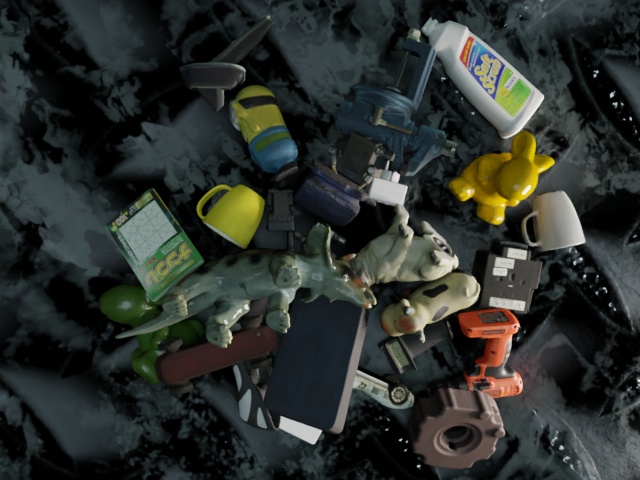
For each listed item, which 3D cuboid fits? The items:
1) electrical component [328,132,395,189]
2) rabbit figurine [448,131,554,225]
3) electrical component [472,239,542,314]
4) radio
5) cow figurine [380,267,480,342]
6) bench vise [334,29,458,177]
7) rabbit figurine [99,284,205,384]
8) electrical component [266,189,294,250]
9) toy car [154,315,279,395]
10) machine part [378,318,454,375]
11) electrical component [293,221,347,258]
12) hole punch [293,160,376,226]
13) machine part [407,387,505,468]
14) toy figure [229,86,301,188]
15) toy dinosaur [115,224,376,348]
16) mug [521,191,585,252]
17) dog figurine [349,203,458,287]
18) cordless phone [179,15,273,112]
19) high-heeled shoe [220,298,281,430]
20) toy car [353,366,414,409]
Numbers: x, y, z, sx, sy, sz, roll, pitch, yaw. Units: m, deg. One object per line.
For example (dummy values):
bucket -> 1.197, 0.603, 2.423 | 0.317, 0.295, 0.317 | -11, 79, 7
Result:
electrical component -> 0.064, -0.135, 0.899 | 0.102, 0.045, 0.078 | 36, 118, 16
rabbit figurine -> 0.335, -0.105, 0.949 | 0.162, 0.173, 0.122 | -41, 94, 3
electrical component -> 0.354, 0.068, 1.024 | 0.115, 0.058, 0.134 | 10, 94, -9
radio -> -0.003, 0.203, 0.930 | 0.131, 0.073, 0.229 | 9, 66, 16
cow figurine -> 0.199, 0.119, 0.975 | 0.195, 0.127, 0.085 | -25, 94, -6
bench vise -> 0.149, -0.240, 0.928 | 0.224, 0.129, 0.240 | 19, 93, 18
rabbit figurine -> -0.293, 0.137, 0.923 | 0.159, 0.121, 0.170 | -43, 101, -8
electrical component -> -0.072, -0.033, 0.959 | 0.048, 0.075, 0.119 | 1, 98, -8
toy car -> -0.170, 0.187, 0.889 | 0.202, 0.053, 0.089 | -16, 90, -19
machine part -> 0.188, 0.195, 1.026 | 0.139, 0.039, 0.084 | -32, 89, -1
electrical component -> -0.002, -0.003, 0.994 | 0.094, 0.021, 0.063 | 30, 91, -7
hole punch -> 0.015, -0.077, 0.947 | 0.142, 0.116, 0.092 | 32, 99, -8
machine part -> 0.253, 0.356, 1.008 | 0.179, 0.056, 0.179 | -1, 119, -1
toy figure -> -0.090, -0.182, 0.927 | 0.089, 0.082, 0.180 | -27, 76, -24
toy dinosaur -> -0.119, 0.070, 0.875 | 0.405, 0.192, 0.131 | -7, 110, 10
mug -> 0.433, -0.035, 1.018 | 0.110, 0.081, 0.107 | -10, 84, 0
dog figurine -> 0.133, 0.055, 0.977 | 0.172, 0.121, 0.190 | 38, 115, -7
cordless phone -> -0.140, -0.304, 0.888 | 0.184, 0.147, 0.088 | -44, 105, 2
high-heeled shoe -> -0.098, 0.213, 0.949 | 0.145, 0.086, 0.248 | 30, 110, 24
toy car -> 0.083, 0.262, 1.001 | 0.202, 0.073, 0.056 | 25, 88, -8
